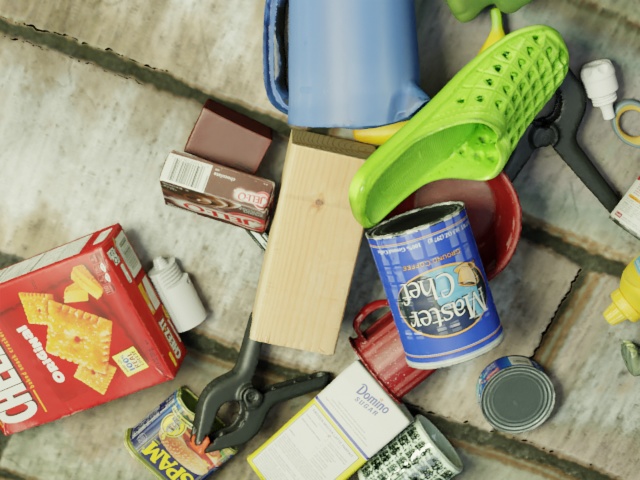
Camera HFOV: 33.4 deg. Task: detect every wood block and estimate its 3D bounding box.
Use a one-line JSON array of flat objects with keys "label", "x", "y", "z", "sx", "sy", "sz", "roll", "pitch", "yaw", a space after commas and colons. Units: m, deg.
[{"label": "wood block", "x": -0.007, "y": 0.002, "z": 1.095, "sx": 0.090, "sy": 0.090, "sz": 0.206, "roll": 12, "pitch": 106, "yaw": -4}]

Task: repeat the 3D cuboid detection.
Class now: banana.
[{"label": "banana", "x": 0.127, "y": -0.151, "z": 1.104, "sx": 0.198, "sy": 0.037, "sz": 0.069, "roll": -40, "pitch": 89, "yaw": 8}]

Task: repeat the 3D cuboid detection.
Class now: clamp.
[{"label": "clamp", "x": -0.082, "y": 0.158, "z": 1.167, "sx": 0.171, "sy": 0.039, "sz": 0.120, "roll": -38, "pitch": 98, "yaw": -20}, {"label": "clamp", "x": 0.243, "y": -0.108, "z": 1.122, "sx": 0.164, "sy": 0.036, "sz": 0.210, "roll": 0, "pitch": 111, "yaw": -4}]

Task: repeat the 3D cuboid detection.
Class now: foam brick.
[{"label": "foam brick", "x": -0.094, "y": -0.103, "z": 1.097, "sx": 0.078, "sy": 0.051, "sz": 0.053, "roll": 25, "pitch": 106, "yaw": -11}]

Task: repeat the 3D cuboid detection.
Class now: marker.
[{"label": "marker", "x": -0.047, "y": 0.016, "z": 1.156, "sx": 0.020, "sy": 0.020, "sz": 0.121, "roll": -37, "pitch": 107, "yaw": 8}]

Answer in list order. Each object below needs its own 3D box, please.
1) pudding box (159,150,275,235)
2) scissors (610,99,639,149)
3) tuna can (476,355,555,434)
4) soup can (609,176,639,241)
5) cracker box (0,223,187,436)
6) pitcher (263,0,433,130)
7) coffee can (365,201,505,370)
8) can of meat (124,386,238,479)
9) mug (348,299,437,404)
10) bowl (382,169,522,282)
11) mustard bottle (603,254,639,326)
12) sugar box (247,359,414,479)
[{"label": "pudding box", "x": -0.103, "y": -0.047, "z": 1.085, "sx": 0.113, "sy": 0.090, "sz": 0.039, "roll": 19, "pitch": 74, "yaw": 1}, {"label": "scissors", "x": 0.374, "y": -0.084, "z": 1.149, "sx": 0.096, "sy": 0.016, "sz": 0.202, "roll": -17, "pitch": 109, "yaw": 4}, {"label": "tuna can", "x": 0.222, "y": 0.175, "z": 1.217, "sx": 0.086, "sy": 0.034, "sz": 0.086, "roll": -1, "pitch": 108, "yaw": -3}, {"label": "soup can", "x": 0.359, "y": -0.045, "z": 1.113, "sx": 0.068, "sy": 0.068, "sz": 0.102, "roll": 32, "pitch": 102, "yaw": -13}, {"label": "cracker box", "x": -0.273, "y": 0.098, "z": 1.124, "sx": 0.214, "sy": 0.072, "sz": 0.164, "roll": -20, "pitch": 108, "yaw": 15}, {"label": "pitcher", "x": 0.021, "y": -0.228, "z": 1.023, "sx": 0.149, "sy": 0.145, "sz": 0.243, "roll": -4, "pitch": 100, "yaw": -7}, {"label": "coffee can", "x": 0.114, "y": 0.044, "z": 1.058, "sx": 0.103, "sy": 0.103, "sz": 0.140, "roll": -18, "pitch": 100, "yaw": 3}, {"label": "can of meat", "x": -0.154, "y": 0.227, "z": 1.200, "sx": 0.084, "sy": 0.057, "sz": 0.102, "roll": -41, "pitch": 107, "yaw": 7}, {"label": "mug", "x": 0.084, "y": 0.109, "z": 1.157, "sx": 0.081, "sy": 0.093, "sz": 0.117, "roll": -39, "pitch": 115, "yaw": 4}, {"label": "bowl", "x": 0.135, "y": -0.030, "z": 1.116, "sx": 0.162, "sy": 0.055, "sz": 0.162, "roll": 6, "pitch": 109, "yaw": 19}, {"label": "mustard bottle", "x": 0.383, "y": 0.027, "z": 1.141, "sx": 0.058, "sy": 0.096, "sz": 0.192, "roll": 41, "pitch": 111, "yaw": -19}, {"label": "sugar box", "x": 0.011, "y": 0.224, "z": 1.199, "sx": 0.176, "sy": 0.048, "sz": 0.093, "roll": -42, "pitch": 78, "yaw": 8}]
